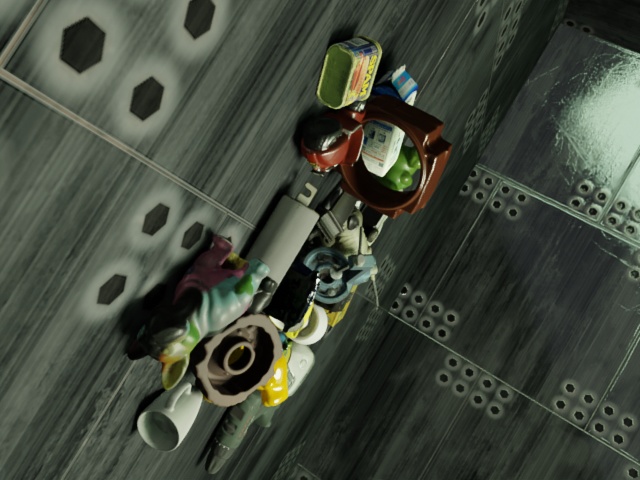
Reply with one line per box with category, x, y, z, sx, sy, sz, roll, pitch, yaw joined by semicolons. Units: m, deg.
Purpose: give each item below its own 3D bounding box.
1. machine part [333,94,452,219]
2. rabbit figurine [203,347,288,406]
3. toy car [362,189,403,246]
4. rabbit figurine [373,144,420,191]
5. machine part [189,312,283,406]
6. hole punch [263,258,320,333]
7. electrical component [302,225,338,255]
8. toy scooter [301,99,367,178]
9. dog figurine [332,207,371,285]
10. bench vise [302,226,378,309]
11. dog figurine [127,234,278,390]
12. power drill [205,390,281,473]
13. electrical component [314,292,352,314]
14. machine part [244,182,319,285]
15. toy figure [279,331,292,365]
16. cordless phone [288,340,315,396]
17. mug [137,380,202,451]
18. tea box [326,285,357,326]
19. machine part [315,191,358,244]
machine part;0.132;-0.158;1.030;0.087;0.201;0.201;-38;154;-45
rabbit figurine;-0.154;0.268;1.077;0.173;0.122;0.162;-12;126;-32
toy car;0.147;-0.072;1.439;0.201;0.074;0.056;-57;159;-7
rabbit figurine;0.158;-0.143;1.286;0.170;0.121;0.159;-68;-170;-26
machine part;-0.151;0.203;0.957;0.179;0.056;0.179;-16;118;-34
hole punch;-0.064;0.096;1.063;0.142;0.116;0.092;-63;171;12
electrical component;-0.002;-0.005;1.185;0.102;0.045;0.078;-48;131;-42
toy scooter;0.027;-0.166;0.932;0.184;0.075;0.135;-50;156;-39
dog figurine;0.080;-0.012;1.305;0.172;0.121;0.190;-69;168;-62
bench vise;0.052;0.068;1.124;0.240;0.223;0.129;143;-53;-61
dog figurine;-0.172;0.109;0.787;0.219;0.109;0.191;-51;164;-13
power drill;-0.196;0.468;1.381;0.207;0.086;0.232;8;109;-64
electrical component;0.012;0.126;1.315;0.058;0.115;0.134;-59;161;6
machine part;-0.074;0.010;0.938;0.243;0.079;0.079;-59;163;-3
toy figure;-0.106;0.255;1.253;0.089;0.082;0.180;-47;156;-22
cordless phone;-0.085;0.320;1.428;0.146;0.089;0.184;-52;157;-24
mug;-0.247;0.284;0.919;0.107;0.081;0.109;-49;157;-67
tea box;0.037;0.131;1.426;0.068;0.098;0.169;-31;149;-56
machine part;0.040;-0.066;1.157;0.139;0.039;0.084;-52;125;-23
